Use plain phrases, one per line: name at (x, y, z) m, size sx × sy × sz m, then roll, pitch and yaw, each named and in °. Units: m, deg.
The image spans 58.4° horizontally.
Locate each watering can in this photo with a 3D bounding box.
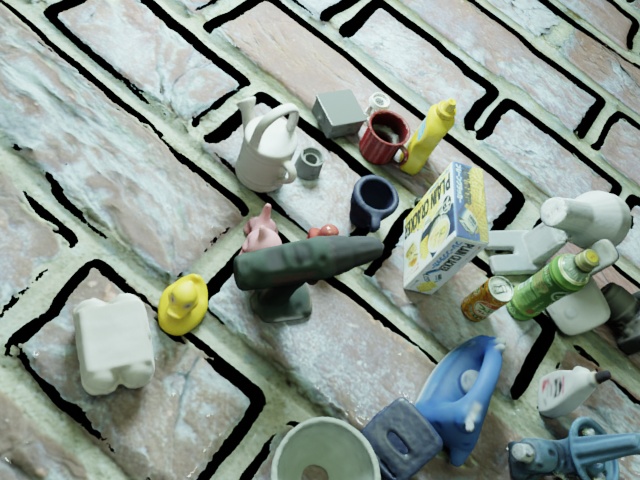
watering can at (-0.097, -0.184, 1.048) m, size 0.173 × 0.194 × 0.101 m, roll 35°, pitch 57°, yaw 3°

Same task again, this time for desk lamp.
desk lamp at (0.468, -0.015, 1.135) m, size 0.204 × 0.213 × 0.118 m, roll -2°, pitch 63°, yaw -20°

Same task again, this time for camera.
camera at (0.647, 0.139, 1.178) m, size 0.136 × 0.100 × 0.143 m, roll 43°, pitch 58°, yaw 8°

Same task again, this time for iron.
iron at (0.260, 0.238, 0.966) m, size 0.118 × 0.141 × 0.259 m, roll 35°, pitch 57°, yaw 2°

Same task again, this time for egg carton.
egg carton at (-0.308, 0.155, 0.861) m, size 0.107 × 0.069 × 0.150 m, roll -9°, pitch 65°, yaw -23°

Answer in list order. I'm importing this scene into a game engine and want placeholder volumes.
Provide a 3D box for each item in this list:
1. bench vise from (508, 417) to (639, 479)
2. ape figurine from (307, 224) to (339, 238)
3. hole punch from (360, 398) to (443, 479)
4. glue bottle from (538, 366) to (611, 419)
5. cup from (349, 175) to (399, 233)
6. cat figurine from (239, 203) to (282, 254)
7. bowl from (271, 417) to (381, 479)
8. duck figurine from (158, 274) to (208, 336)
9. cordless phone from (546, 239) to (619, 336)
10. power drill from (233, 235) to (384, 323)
bench vise at (0.421, 0.351, 0.911) m, size 0.208 × 0.219 × 0.121 m, roll -9°, pitch 65°, yaw -23°
ape figurine at (0.010, 0.004, 1.040) m, size 0.076 × 0.092 × 0.077 m, roll -31°, pitch 75°, yaw -30°
hole punch at (0.123, 0.321, 0.903) m, size 0.101 × 0.091 × 0.108 m, roll -35°, pitch 77°, yaw -31°
glue bottle at (0.445, 0.256, 1.000) m, size 0.037 × 0.173 × 0.078 m, roll 18°, pitch 58°, yaw -8°
cup at (0.094, -0.052, 1.099) m, size 0.092 × 0.095 × 0.118 m, roll 10°, pitch 59°, yaw -13°
cat figurine at (-0.099, -0.002, 0.991) m, size 0.067 × 0.117 × 0.128 m, roll 12°, pitch 59°, yaw -12°
bowl at (0.001, 0.356, 0.851) m, size 0.168 × 0.074 × 0.167 m, roll 8°, pitch 60°, yaw -14°
duck figurine at (-0.216, 0.093, 0.916) m, size 0.077 × 0.086 × 0.104 m, roll 25°, pitch 57°, yaw -4°
cordless phone at (0.518, 0.092, 1.110) m, size 0.094 × 0.185 × 0.147 m, roll -17°, pitch 68°, yaw -26°
power drill at (-0.032, 0.059, 0.926) m, size 0.230 × 0.208 × 0.075 m, roll -6°, pitch 64°, yaw -22°
